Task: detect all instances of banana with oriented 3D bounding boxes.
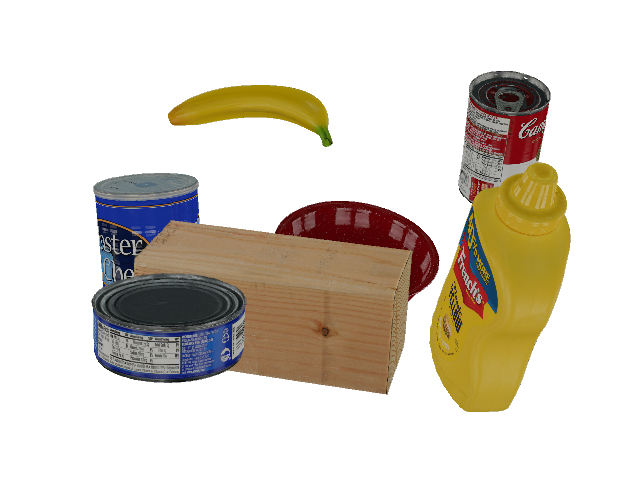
[{"bbox_3d":[-0.072,-0.148,1.201,0.198,0.037,0.069,8,42,18],"label":"banana"}]

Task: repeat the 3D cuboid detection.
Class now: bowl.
[{"bbox_3d":[0.032,0.028,1.042,0.162,0.055,0.162,5,36,-4],"label":"bowl"}]

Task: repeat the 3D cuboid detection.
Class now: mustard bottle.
[{"bbox_3d":[0.117,0.023,0.685,0.058,0.096,0.192,0,-40,-9],"label":"mustard bottle"}]

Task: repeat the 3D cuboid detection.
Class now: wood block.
[{"bbox_3d":[-0.037,0.052,0.862,0.206,0.091,0.090,8,24,11],"label":"wood block"}]

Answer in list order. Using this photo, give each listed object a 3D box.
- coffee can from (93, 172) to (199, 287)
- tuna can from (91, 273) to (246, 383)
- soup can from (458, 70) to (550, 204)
[{"bbox_3d":[-0.169,0.011,1.066,0.103,0.140,0.103,-2,14,0],"label":"coffee can"},{"bbox_3d":[-0.085,0.048,0.600,0.086,0.034,0.086,2,17,-1],"label":"tuna can"},{"bbox_3d":[0.156,-0.085,0.919,0.068,0.102,0.068,1,38,-1],"label":"soup can"}]
